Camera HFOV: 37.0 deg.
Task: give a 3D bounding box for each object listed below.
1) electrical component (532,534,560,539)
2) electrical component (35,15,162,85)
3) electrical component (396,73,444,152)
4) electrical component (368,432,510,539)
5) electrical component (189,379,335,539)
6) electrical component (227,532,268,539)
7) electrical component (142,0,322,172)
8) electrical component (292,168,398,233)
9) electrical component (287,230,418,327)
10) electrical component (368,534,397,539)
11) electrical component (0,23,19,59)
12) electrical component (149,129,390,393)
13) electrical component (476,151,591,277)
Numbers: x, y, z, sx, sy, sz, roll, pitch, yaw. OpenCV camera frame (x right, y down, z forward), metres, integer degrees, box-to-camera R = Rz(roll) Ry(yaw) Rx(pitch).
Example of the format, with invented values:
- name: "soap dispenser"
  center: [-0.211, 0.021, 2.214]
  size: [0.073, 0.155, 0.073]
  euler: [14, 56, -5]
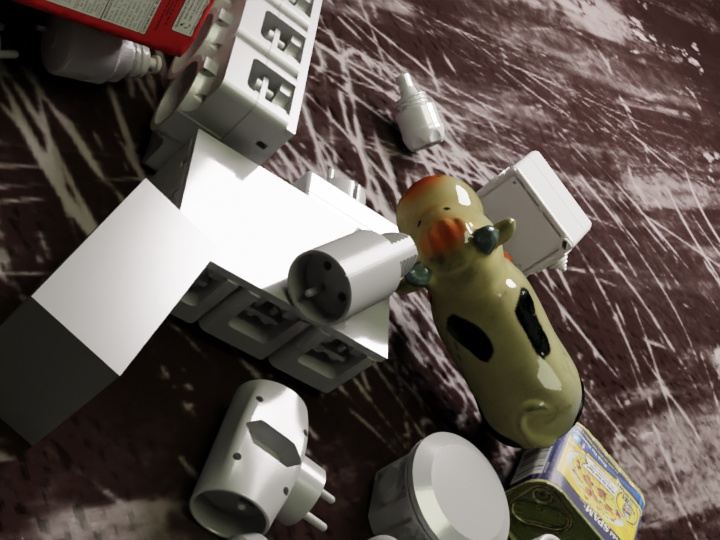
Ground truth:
- name: "electrical component"
  center: [0.089, 0.206, 0.639]
  size: [0.053, 0.059, 0.095]
  euler: [57, 37, 4]
- name: "electrical component"
  center: [-0.158, -0.134, 0.659]
  size: [0.078, 0.040, 0.040]
  euler: [6, 58, -45]
- name: "electrical component"
  center: [0.045, -0.128, 0.869]
  size: [0.035, 0.035, 0.061]
  euler: [-16, 85, -51]
- name: "electrical component"
  center: [0.048, 0.143, 0.652]
  size: [0.080, 0.051, 0.080]
  euler: [27, 44, -30]
- name: "electrical component"
  center: [-0.046, 0.112, 0.583]
  size: [0.079, 0.043, 0.077]
  euler: [40, 39, -18]
- name: "electrical component"
  center: [-0.069, 0.152, 0.531]
  size: [0.046, 0.040, 0.040]
  euler: [3, 60, -40]
- name: "electrical component"
  center: [-0.083, -0.128, 0.694]
  size: [0.062, 0.089, 0.150]
  euler: [33, 42, -25]
- name: "electrical component"
  center: [-0.016, -0.036, 0.727]
  size: [0.083, 0.047, 0.075]
  euler: [31, 45, -28]
- name: "electrical component"
  center: [0.000, 0.000, 0.614]
  size: [0.081, 0.043, 0.043]
  euler: [-24, 80, -53]
- name: "electrical component"
  center: [0.026, 0.179, 0.608]
  size: [0.062, 0.048, 0.048]
  euler: [29, 43, -39]
- name: "electrical component"
  center: [-0.222, -0.124, 0.580]
  size: [0.079, 0.043, 0.077]
  euler: [-15, 73, -51]
- name: "electrical component"
  center: [-0.058, 0.000, 0.642]
  size: [0.150, 0.062, 0.089]
  euler: [31, 42, -28]
- name: "electrical component"
  center: [0.145, -0.041, 0.892]
  size: [0.096, 0.062, 0.061]
  euler: [53, 37, -1]
